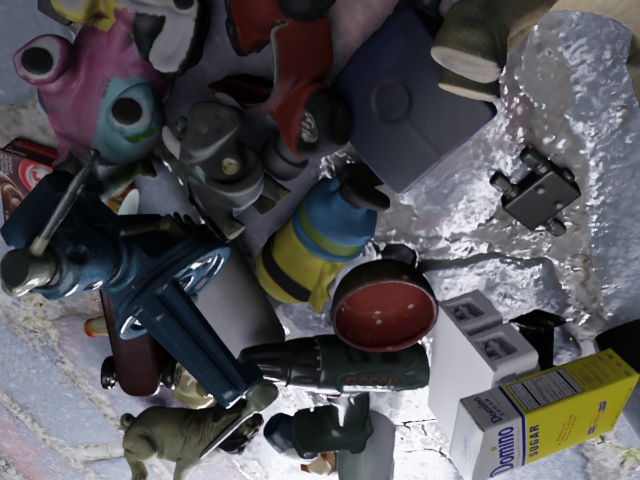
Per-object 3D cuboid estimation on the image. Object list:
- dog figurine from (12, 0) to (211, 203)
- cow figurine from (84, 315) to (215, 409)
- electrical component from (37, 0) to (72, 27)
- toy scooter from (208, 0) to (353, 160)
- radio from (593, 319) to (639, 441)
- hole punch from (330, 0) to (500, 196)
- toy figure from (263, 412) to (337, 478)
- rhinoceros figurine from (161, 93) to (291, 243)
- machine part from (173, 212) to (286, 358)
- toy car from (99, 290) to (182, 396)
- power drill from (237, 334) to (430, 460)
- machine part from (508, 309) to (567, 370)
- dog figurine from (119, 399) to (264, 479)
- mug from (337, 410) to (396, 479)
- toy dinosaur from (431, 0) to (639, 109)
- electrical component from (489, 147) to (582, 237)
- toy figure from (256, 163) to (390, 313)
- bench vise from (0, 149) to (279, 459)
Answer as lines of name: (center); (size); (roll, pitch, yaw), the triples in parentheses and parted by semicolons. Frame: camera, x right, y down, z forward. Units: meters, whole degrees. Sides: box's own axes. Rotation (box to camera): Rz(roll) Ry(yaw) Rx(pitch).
dog figurine: (-0.179, -0.125, 0.483); (0.108, 0.191, 0.219); (25, 163, -11)
cow figurine: (-0.196, 0.144, 0.706); (0.127, 0.085, 0.194); (-19, 116, 27)
electrical component: (-0.219, -0.231, 0.438); (0.075, 0.048, 0.119); (32, 126, -10)
toy scooter: (-0.043, -0.157, 0.433); (0.135, 0.075, 0.183); (13, 119, 40)
radio: (0.411, 0.179, 0.593); (0.131, 0.073, 0.229); (-27, 116, 31)
hole punch: (0.072, -0.113, 0.436); (0.115, 0.092, 0.142); (38, 130, -12)
toy figure: (-0.020, 0.319, 0.816); (0.154, 0.058, 0.064); (43, 146, -22)
rhinoceros figurine: (-0.086, -0.062, 0.481); (0.112, 0.073, 0.190); (53, 166, 2)
machine part: (-0.105, 0.066, 0.624); (0.079, 0.079, 0.242); (-11, 125, 21)
toy car: (-0.211, 0.093, 0.609); (0.089, 0.053, 0.201); (0, 116, 2)
power drill: (0.008, 0.188, 0.665); (0.232, 0.086, 0.207); (-2, 129, -12)
machine part: (0.246, 0.139, 0.608); (0.084, 0.039, 0.138); (-21, 120, -13)
dog figurine: (-0.197, 0.278, 0.813); (0.172, 0.121, 0.190); (33, 114, -17)
mug: (0.067, 0.314, 0.758); (0.081, 0.107, 0.109); (-20, 119, 28)
toy dinosaur: (0.129, -0.183, 0.319); (0.472, 0.105, 0.198); (14, 96, -4)
electrical component: (0.206, -0.042, 0.499); (0.094, 0.021, 0.063); (36, 126, -15)
toy figure: (-0.001, -0.004, 0.543); (0.089, 0.082, 0.180); (34, 133, 1)
bench vise: (-0.127, 0.049, 0.434); (0.129, 0.223, 0.240); (-43, 83, 1)
